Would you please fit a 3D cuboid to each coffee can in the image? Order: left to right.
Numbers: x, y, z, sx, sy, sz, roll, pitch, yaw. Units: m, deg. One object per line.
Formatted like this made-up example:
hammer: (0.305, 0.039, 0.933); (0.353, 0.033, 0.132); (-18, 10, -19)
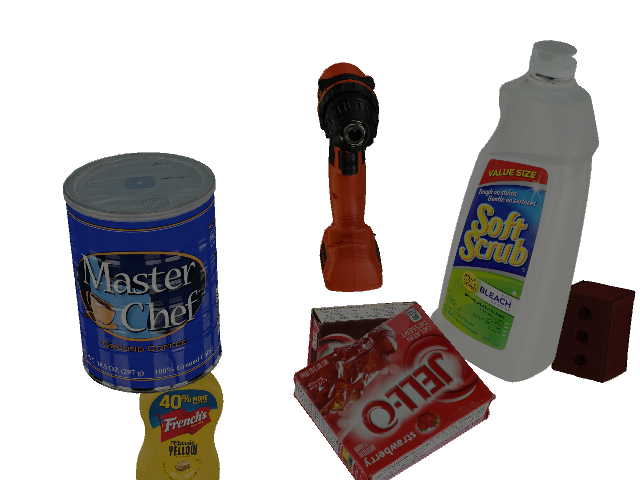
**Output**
coffee can: (-0.123, 0.021, 0.754); (0.103, 0.140, 0.103); (0, 27, 0)

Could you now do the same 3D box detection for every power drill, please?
power drill: (0.027, -0.053, 0.945); (0.057, 0.188, 0.184); (-1, 22, 0)

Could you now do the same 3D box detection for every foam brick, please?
foam brick: (0.245, 0.081, 0.958); (0.053, 0.078, 0.051); (12, 17, 37)

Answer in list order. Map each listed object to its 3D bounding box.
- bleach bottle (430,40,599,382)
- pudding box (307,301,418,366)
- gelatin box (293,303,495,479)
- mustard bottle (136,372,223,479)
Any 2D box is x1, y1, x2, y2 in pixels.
bleach bottle: (0.143, -0.024, 0.775); (0.067, 0.251, 0.103); (-21, 39, -36)
pudding box: (0.044, 0.109, 1.054); (0.113, 0.090, 0.039); (-4, 27, -17)
gelatin box: (0.041, 0.086, 0.597); (0.089, 0.073, 0.030); (-28, -30, -19)
mustard bottle: (-0.161, 0.200, 1.235); (0.096, 0.192, 0.058); (0, 15, -16)
